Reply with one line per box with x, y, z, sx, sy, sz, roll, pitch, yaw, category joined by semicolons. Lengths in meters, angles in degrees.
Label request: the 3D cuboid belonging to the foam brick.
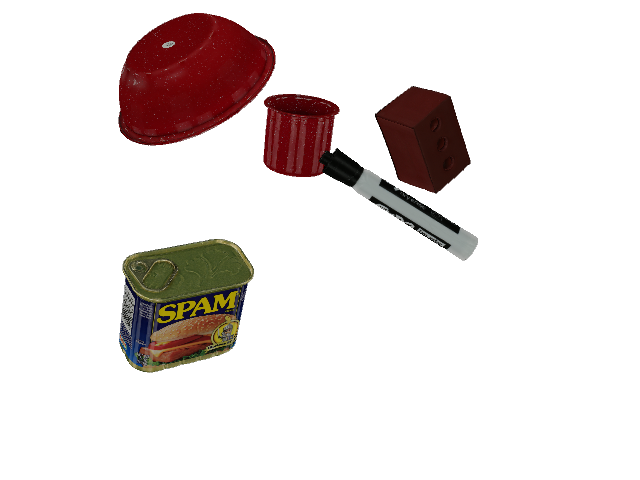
0.095;-0.093;0.980;0.053;0.078;0.051;-40;38;-21;foam brick

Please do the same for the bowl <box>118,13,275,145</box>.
-0.125;-0.160;0.978;0.162;0.162;0.055;0;-44;32;bowl

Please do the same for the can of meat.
-0.111;0.054;0.866;0.101;0.084;0.057;-11;44;-29;can of meat

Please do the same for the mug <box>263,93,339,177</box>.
-0.022;-0.132;1.326;0.093;0.081;0.117;17;25;21;mug

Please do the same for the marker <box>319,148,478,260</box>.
0.052;-0.025;0.720;0.121;0.020;0.020;32;-5;-8;marker
